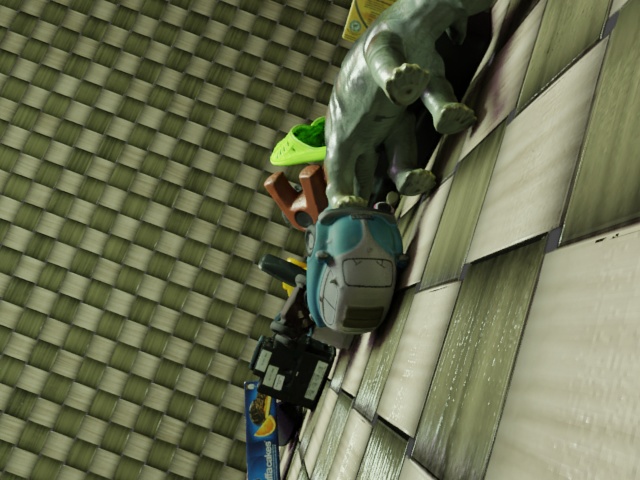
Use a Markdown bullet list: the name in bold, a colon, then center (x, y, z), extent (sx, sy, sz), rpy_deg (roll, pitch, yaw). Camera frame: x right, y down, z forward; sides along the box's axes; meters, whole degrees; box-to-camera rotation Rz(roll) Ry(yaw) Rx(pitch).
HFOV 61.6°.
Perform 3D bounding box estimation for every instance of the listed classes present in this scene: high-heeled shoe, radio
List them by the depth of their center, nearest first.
- **radio**: center (0.140, -0.195, 0.706), extent (0.131, 0.073, 0.229), rpy_deg (-69, 2, -45)
- **high-heeled shoe**: center (-0.062, 0.370, 1.150), extent (0.145, 0.086, 0.248), rpy_deg (-25, -13, -44)

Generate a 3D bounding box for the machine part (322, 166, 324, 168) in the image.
- **machine part**: center (0.096, -0.208, 1.266), extent (0.201, 0.087, 0.201), rpy_deg (-47, 2, -4)

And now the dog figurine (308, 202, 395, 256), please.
- **dog figurine**: center (0.038, 0.029, 0.840), extent (0.219, 0.108, 0.191), rpy_deg (104, -177, -59)

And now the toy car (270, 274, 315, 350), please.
- **toy car**: center (-0.030, 0.111, 0.792), extent (0.089, 0.053, 0.202), rpy_deg (-59, -6, -16)

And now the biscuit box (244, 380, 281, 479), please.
- **biscuit box**: center (-0.108, 0.366, 1.006), extent (0.059, 0.063, 0.202), rpy_deg (107, 158, -71)

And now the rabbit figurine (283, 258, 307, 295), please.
- **rabbit figurine**: center (-0.012, 0.107, 1.293), extent (0.173, 0.163, 0.121), rpy_deg (-29, -50, -64)

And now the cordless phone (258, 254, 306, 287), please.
- **cordless phone**: center (-0.030, 0.086, 0.957), extent (0.147, 0.184, 0.088), rpy_deg (-70, 5, -62)

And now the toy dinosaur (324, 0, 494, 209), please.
- **toy dinosaur**: center (0.066, -0.155, 0.590), extent (0.404, 0.131, 0.192), rpy_deg (125, 144, -51)

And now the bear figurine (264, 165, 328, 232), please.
- **bear figurine**: center (0.015, -0.104, 0.946), extent (0.196, 0.120, 0.131), rpy_deg (-51, -56, -38)

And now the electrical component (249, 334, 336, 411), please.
- **electrical component**: center (-0.052, 0.216, 0.932), extent (0.058, 0.134, 0.114), rpy_deg (-87, 19, -85)

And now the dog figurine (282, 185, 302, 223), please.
- **dog figurine**: center (-0.002, -0.005, 1.060), extent (0.121, 0.191, 0.172), rpy_deg (115, 174, -82)

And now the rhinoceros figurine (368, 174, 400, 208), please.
- **rhinoceros figurine**: center (0.114, -0.125, 0.888), extent (0.112, 0.073, 0.190), rpy_deg (73, -145, -75)

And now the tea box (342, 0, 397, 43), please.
- **tea box**: center (0.127, -0.307, 0.746), extent (0.068, 0.170, 0.098), rpy_deg (-70, 2, -45)

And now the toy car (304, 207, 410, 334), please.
- **toy car**: center (0.036, 0.050, 0.598), extent (0.103, 0.109, 0.161), rpy_deg (-105, 22, -58)

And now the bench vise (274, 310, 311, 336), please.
- **bench vise**: center (-0.046, 0.221, 1.110), extent (0.241, 0.129, 0.223), rpy_deg (-63, -8, -59)
